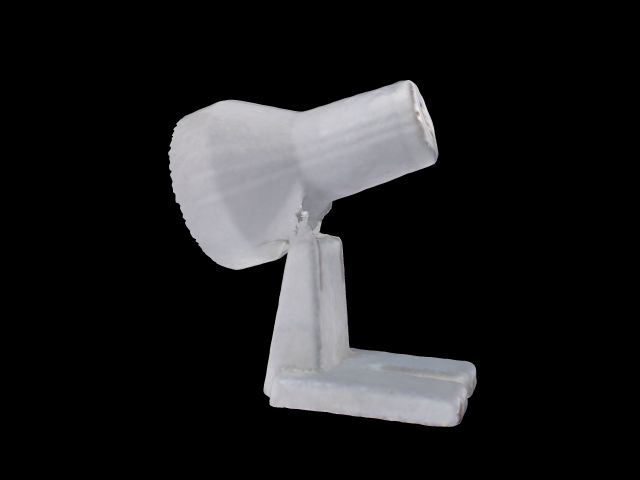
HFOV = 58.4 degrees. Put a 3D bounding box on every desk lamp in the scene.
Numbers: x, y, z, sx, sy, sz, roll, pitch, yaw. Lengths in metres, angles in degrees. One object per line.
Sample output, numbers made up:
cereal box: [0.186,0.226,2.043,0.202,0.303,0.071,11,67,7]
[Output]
desk lamp: [0.004,0.001,0.400,0.202,0.213,0.118,1,4,20]
